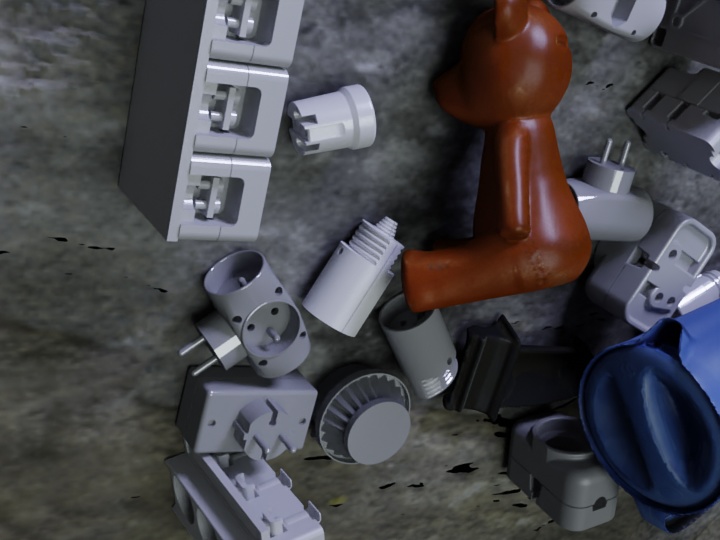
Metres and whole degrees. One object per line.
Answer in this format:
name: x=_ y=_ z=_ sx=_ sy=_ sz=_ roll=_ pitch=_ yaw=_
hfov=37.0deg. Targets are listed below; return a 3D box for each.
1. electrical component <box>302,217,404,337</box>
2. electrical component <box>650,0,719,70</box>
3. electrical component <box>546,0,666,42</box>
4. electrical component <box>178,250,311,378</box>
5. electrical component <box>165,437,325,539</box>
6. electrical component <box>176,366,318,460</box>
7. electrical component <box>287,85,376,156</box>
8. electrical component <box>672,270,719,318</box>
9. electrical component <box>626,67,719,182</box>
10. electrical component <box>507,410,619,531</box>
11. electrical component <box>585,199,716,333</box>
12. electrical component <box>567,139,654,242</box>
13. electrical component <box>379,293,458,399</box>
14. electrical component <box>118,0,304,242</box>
electrical component: x=0.000 y=0.000 z=0.732 sx=0.043 sy=0.043 sz=0.081 roll=28 pitch=97 yaw=-38
electrical component: x=0.274 y=-0.194 z=0.761 sx=0.056 sy=0.109 sz=0.108 roll=5 pitch=110 yaw=-30
electrical component: x=0.175 y=-0.205 z=0.736 sx=0.077 sy=0.043 sz=0.079 roll=12 pitch=107 yaw=-35
electrical component: x=-0.081 y=0.039 z=0.702 sx=0.079 sy=0.044 sz=0.077 roll=-35 pitch=126 yaw=-12
electrical component: x=-0.076 y=0.165 z=0.720 sx=0.063 sy=0.121 sz=0.078 roll=-18 pitch=121 yaw=-26
electrical component: x=-0.068 y=0.102 z=0.721 sx=0.083 sy=0.076 sz=0.047 roll=4 pitch=111 yaw=-33
electrical component: x=-0.018 y=-0.093 z=0.678 sx=0.046 sy=0.040 sz=0.040 roll=-14 pitch=120 yaw=-18
electrical component: x=0.287 y=0.022 z=0.919 sx=0.078 sy=0.040 sz=0.040 roll=-30 pitch=125 yaw=-16
electrical component: x=0.255 y=-0.111 z=0.802 sx=0.055 sy=0.089 sz=0.050 roll=-45 pitch=128 yaw=-4
electrical component: x=0.166 y=0.159 z=0.879 sx=0.054 sy=0.095 sz=0.059 roll=-12 pitch=119 yaw=-26
electrical component: x=0.228 y=-0.005 z=0.858 sx=0.054 sy=0.059 sz=0.095 roll=28 pitch=97 yaw=-38
electrical component: x=0.184 y=-0.061 z=0.813 sx=0.077 sy=0.044 sz=0.079 roll=1 pitch=113 yaw=-31
electrical component: x=0.047 y=0.059 z=0.790 sx=0.043 sy=0.043 sz=0.081 roll=-34 pitch=126 yaw=-13
electrical component: x=-0.082 y=-0.100 z=0.603 sx=0.062 sy=0.089 sz=0.150 roll=1 pitch=113 yaw=-32
